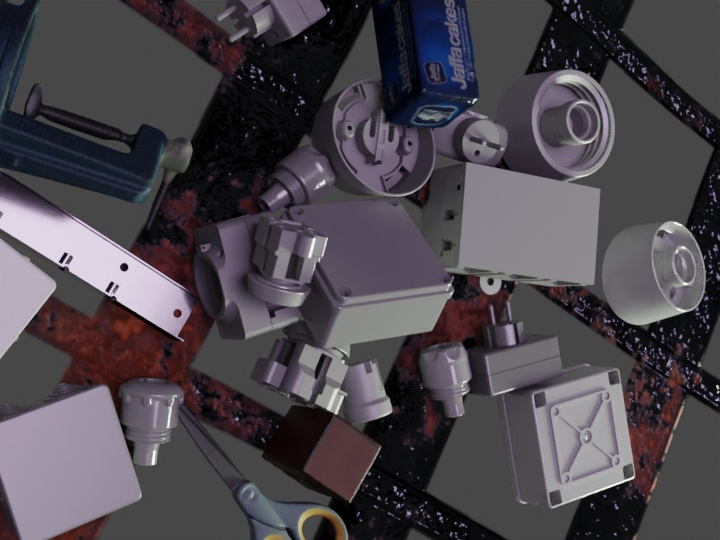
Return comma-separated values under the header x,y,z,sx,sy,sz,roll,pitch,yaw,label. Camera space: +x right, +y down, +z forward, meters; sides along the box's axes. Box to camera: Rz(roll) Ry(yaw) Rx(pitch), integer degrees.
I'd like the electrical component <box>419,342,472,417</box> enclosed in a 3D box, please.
x,y,z,sx,sy,sz,roll,pitch,yaw,label
0.076,0.096,0.931,0.043,0.043,0.062,-16,97,-29,electrical component

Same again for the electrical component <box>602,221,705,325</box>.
x,y,z,sx,sy,sz,roll,pitch,yaw,label
0.293,0.001,1.061,0.099,0.064,0.099,11,73,-39,electrical component

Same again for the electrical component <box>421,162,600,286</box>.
x,y,z,sx,sy,sz,roll,pitch,yaw,label
0.134,-0.037,0.958,0.150,0.062,0.089,8,85,-30,electrical component

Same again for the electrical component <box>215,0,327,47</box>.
x,y,z,sx,sy,sz,roll,pitch,yaw,label
-0.080,-0.208,0.850,0.077,0.047,0.065,-39,108,-23,electrical component

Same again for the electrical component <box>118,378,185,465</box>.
x,y,z,sx,sy,sz,roll,pitch,yaw,label
-0.157,0.112,0.796,0.048,0.048,0.062,5,93,-30,electrical component

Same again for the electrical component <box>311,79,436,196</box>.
x,y,z,sx,sy,sz,roll,pitch,yaw,label
0.011,-0.107,0.888,0.099,0.064,0.099,1,87,-30,electrical component

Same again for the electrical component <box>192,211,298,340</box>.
x,y,z,sx,sy,sz,roll,pitch,yaw,label
-0.093,0.005,0.832,0.056,0.050,0.089,-17,96,-30,electrical component

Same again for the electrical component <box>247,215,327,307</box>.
x,y,z,sx,sy,sz,roll,pitch,yaw,label
-0.056,-0.006,0.790,0.048,0.066,0.055,9,103,-30,electrical component

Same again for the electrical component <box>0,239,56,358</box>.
x,y,z,sx,sy,sz,roll,pitch,yaw,label
-0.272,0.017,0.729,0.100,0.048,0.099,42,69,-22,electrical component

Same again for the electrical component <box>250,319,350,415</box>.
x,y,z,sx,sy,sz,roll,pitch,yaw,label
-0.042,0.075,0.855,0.078,0.058,0.057,31,74,-33,electrical component

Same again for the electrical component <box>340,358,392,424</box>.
x,y,z,sx,sy,sz,roll,pitch,yaw,label
0.002,0.100,0.891,0.040,0.040,0.046,-14,90,-30,electrical component

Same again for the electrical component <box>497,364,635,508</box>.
x,y,z,sx,sy,sz,roll,pitch,yaw,label
0.189,0.150,0.986,0.109,0.056,0.108,-11,94,-30,electrical component

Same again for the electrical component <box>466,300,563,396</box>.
x,y,z,sx,sy,sz,roll,pitch,yaw,label
0.130,0.066,0.960,0.083,0.047,0.075,-12,94,-30,electrical component

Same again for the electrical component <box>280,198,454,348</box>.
x,y,z,sx,sy,sz,roll,pitch,yaw,label
0.000,0.000,0.852,0.109,0.056,0.108,-7,48,-30,electrical component

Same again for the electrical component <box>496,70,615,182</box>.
x,y,z,sx,sy,sz,roll,pitch,yaw,label
0.186,-0.133,0.992,0.108,0.060,0.108,1,88,-30,electrical component

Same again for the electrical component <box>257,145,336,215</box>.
x,y,z,sx,sy,sz,roll,pitch,yaw,label
-0.054,-0.068,0.862,0.062,0.043,0.043,-40,107,-24,electrical component

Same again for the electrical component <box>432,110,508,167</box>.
x,y,z,sx,sy,sz,roll,pitch,yaw,label
0.094,-0.114,0.928,0.077,0.079,0.044,13,100,-29,electrical component

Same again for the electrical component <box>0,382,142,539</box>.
x,y,z,sx,sy,sz,roll,pitch,yaw,label
-0.214,0.134,0.759,0.100,0.048,0.099,-19,98,-29,electrical component
